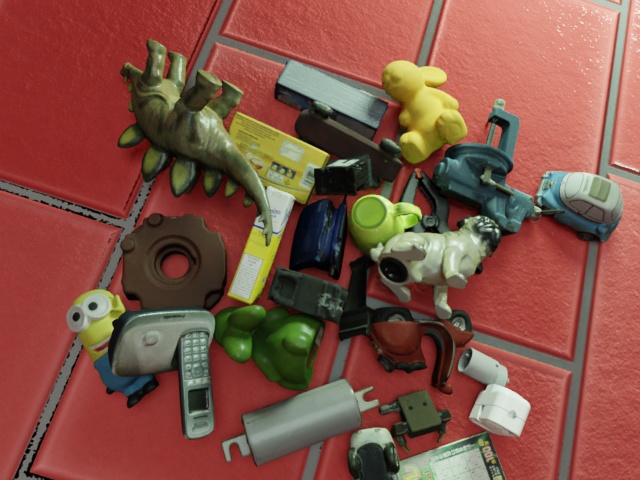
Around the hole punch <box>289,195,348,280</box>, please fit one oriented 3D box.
[{"bbox_3d":[-0.002,-0.003,0.877,0.092,0.115,0.142,12,71,4],"label":"hole punch"}]

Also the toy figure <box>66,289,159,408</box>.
[{"bbox_3d":[-0.309,0.158,0.801,0.082,0.089,0.180,-33,89,-31],"label":"toy figure"}]

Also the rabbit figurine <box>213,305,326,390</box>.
[{"bbox_3d":[-0.093,0.152,0.808,0.170,0.159,0.121,13,81,12],"label":"rabbit figurine"}]

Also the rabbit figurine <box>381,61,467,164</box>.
[{"bbox_3d":[0.180,-0.249,0.952,0.173,0.122,0.162,46,45,-17],"label":"rabbit figurine"}]

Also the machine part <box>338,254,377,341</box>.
[{"bbox_3d":[0.062,0.093,0.872,0.039,0.084,0.139,24,61,-26],"label":"machine part"}]

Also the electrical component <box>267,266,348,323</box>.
[{"bbox_3d":[-0.019,0.083,0.832,0.115,0.134,0.058,20,85,-1],"label":"electrical component"}]

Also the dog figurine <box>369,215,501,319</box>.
[{"bbox_3d":[0.193,0.010,0.879,0.172,0.121,0.190,34,48,8],"label":"dog figurine"}]

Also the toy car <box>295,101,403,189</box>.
[{"bbox_3d":[0.050,-0.167,0.948,0.202,0.053,0.089,27,113,-1],"label":"toy car"}]

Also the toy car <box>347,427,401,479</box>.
[{"bbox_3d":[0.091,0.383,0.795,0.074,0.056,0.201,-13,75,8],"label":"toy car"}]

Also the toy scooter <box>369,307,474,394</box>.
[{"bbox_3d":[0.163,0.178,0.863,0.184,0.075,0.135,4,74,-11],"label":"toy scooter"}]

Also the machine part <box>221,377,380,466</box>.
[{"bbox_3d":[-0.028,0.270,0.806,0.243,0.079,0.079,-16,76,-11],"label":"machine part"}]

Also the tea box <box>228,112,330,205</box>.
[{"bbox_3d":[-0.079,-0.137,0.911,0.170,0.068,0.098,27,98,1],"label":"tea box"}]

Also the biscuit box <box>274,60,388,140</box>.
[{"bbox_3d":[0.018,-0.254,0.981,0.203,0.059,0.063,25,72,0],"label":"biscuit box"}]

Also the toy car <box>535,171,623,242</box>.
[{"bbox_3d":[0.482,-0.074,0.968,0.162,0.103,0.109,28,71,-1],"label":"toy car"}]

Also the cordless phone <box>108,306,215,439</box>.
[{"bbox_3d":[-0.215,0.188,0.748,0.146,0.089,0.184,3,72,-44],"label":"cordless phone"}]

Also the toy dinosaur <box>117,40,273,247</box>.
[{"bbox_3d":[-0.205,-0.171,0.854,0.472,0.105,0.198,38,107,31],"label":"toy dinosaur"}]

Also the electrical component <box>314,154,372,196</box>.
[{"bbox_3d":[0.045,-0.107,0.877,0.075,0.119,0.047,2,108,23],"label":"electrical component"}]

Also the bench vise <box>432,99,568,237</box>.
[{"bbox_3d":[0.316,-0.133,0.957,0.224,0.129,0.240,18,76,-5],"label":"bench vise"}]

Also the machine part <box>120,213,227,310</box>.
[{"bbox_3d":[-0.232,0.040,0.859,0.179,0.056,0.179,2,74,-8],"label":"machine part"}]

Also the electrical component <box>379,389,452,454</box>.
[{"bbox_3d":[0.153,0.284,0.846,0.102,0.045,0.078,-17,47,-15],"label":"electrical component"}]
